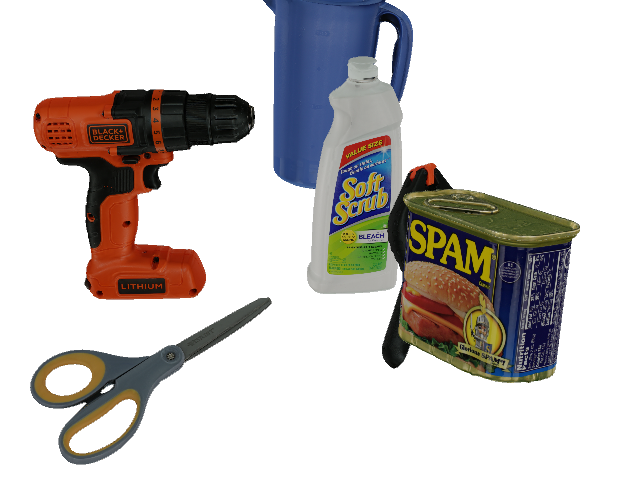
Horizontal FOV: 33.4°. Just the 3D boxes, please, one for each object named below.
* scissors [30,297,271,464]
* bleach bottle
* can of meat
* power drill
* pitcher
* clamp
[{"bbox_3d":[-0.133,0.084,0.806,0.096,0.201,0.016,34,-35,13],"label":"scissors"},{"bbox_3d":[0.035,-0.069,1.133,0.102,0.251,0.068,-2,24,-4],"label":"bleach bottle"},{"bbox_3d":[0.089,0.023,0.591,0.057,0.084,0.102,-7,19,-34],"label":"can of meat"},{"bbox_3d":[-0.144,-0.041,0.925,0.184,0.188,0.057,-1,27,4],"label":"power drill"},{"bbox_3d":[0.013,-0.190,1.311,0.144,0.243,0.149,-9,29,-27],"label":"pitcher"},{"bbox_3d":[0.089,0.024,0.897,0.120,0.171,0.039,-16,-1,-33],"label":"clamp"}]
